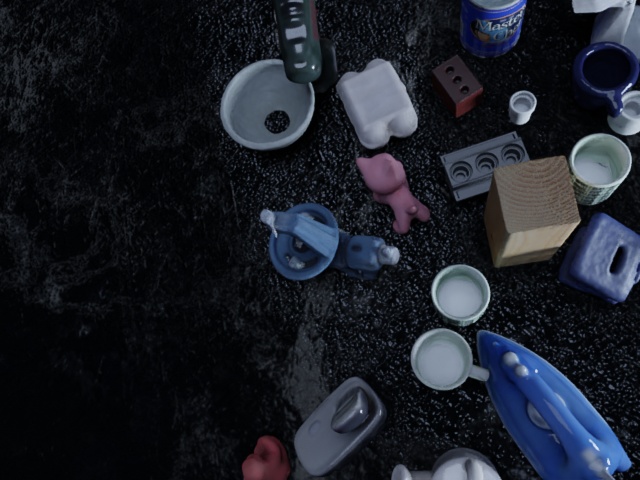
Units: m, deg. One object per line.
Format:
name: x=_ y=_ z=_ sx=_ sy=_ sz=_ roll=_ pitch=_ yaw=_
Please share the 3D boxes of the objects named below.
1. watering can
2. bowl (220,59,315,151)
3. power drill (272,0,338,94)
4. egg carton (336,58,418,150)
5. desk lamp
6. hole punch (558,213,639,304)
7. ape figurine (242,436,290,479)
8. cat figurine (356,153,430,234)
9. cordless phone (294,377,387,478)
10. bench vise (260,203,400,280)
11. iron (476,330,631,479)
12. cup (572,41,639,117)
watering can: x=0.181 y=0.331 z=0.737 sx=0.172 sy=0.194 sz=0.101 roll=-11 pitch=74 yaw=9
bowl: x=-0.084 y=-0.223 z=0.997 sx=0.167 sy=0.075 sz=0.167 roll=-3 pitch=75 yaw=11
power drill: x=-0.028 y=-0.347 z=0.946 sx=0.075 sy=0.209 sz=0.229 roll=-9 pitch=74 yaw=10
egg carton: x=0.097 y=-0.228 z=0.963 sx=0.107 sy=0.069 sz=0.150 roll=-25 pitch=72 yaw=5
desk lamp: x=0.464 y=-0.368 z=0.846 sx=0.202 sy=0.214 sz=0.118 roll=13 pitch=79 yaw=15
hole punch: x=0.412 y=0.026 z=0.821 sx=0.101 sy=0.091 sz=0.109 roll=24 pitch=82 yaw=17
ape figurine: x=-0.086 y=0.334 z=0.846 sx=0.078 sy=0.092 sz=0.076 roll=-45 pitch=72 yaw=-2
cat figurine: x=0.114 y=-0.083 z=0.897 sx=0.067 sy=0.118 sz=0.127 roll=-35 pitch=72 yaw=1
cordless phone: x=0.019 y=0.262 z=0.793 sx=0.094 sy=0.185 sz=0.147 roll=41 pitch=87 yaw=18
bench vise: x=0.007 y=-0.009 z=0.847 sx=0.207 sy=0.220 sz=0.121 roll=-9 pitch=74 yaw=10
iron: x=0.298 y=0.222 z=0.768 sx=0.118 sy=0.141 sz=0.258 roll=-37 pitch=72 yaw=1
cup: x=0.432 y=-0.230 z=0.880 sx=0.091 sy=0.095 sz=0.118 roll=-12 pitch=74 yaw=9
